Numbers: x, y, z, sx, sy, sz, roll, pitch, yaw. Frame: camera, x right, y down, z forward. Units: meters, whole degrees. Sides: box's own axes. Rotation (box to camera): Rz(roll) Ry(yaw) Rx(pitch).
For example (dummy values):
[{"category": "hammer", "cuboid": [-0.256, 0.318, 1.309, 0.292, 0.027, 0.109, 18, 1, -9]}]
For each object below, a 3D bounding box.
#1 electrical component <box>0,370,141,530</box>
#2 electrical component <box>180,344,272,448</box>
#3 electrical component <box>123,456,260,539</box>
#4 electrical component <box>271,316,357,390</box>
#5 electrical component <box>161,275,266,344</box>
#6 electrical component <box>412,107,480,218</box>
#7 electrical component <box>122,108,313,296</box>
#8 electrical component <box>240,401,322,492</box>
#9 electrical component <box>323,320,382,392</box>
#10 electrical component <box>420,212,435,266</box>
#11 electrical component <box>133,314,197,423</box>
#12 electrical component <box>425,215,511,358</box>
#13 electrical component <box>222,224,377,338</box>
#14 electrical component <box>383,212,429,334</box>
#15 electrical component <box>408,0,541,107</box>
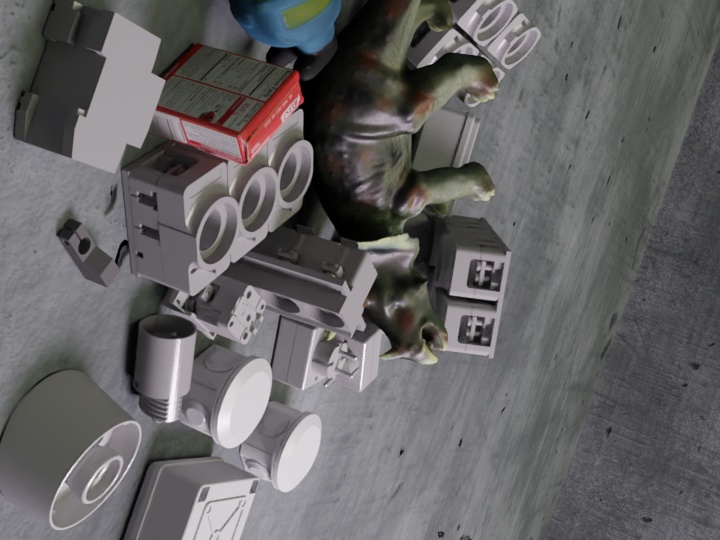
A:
[{"category": "electrical component", "cuboid": [-0.202, 0.127, 0.749, 0.099, 0.064, 0.099, -51, 163, -23]}, {"category": "electrical component", "cuboid": [-0.114, 0.106, 0.913, 0.080, 0.051, 0.080, -47, 148, -43]}, {"category": "electrical component", "cuboid": [-0.147, 0.220, 0.923, 0.109, 0.056, 0.108, 17, 92, -67]}, {"category": "electrical component", "cuboid": [-0.038, 0.080, 1.029, 0.047, 0.077, 0.065, -22, 128, -60]}, {"category": "electrical component", "cuboid": [-0.112, 0.026, 0.839, 0.042, 0.064, 0.081, -65, 156, -15]}, {"category": "electrical component", "cuboid": [0.080, -0.115, 1.120, 0.108, 0.056, 0.108, -84, -170, -83]}, {"category": "electrical component", "cuboid": [-0.101, -0.059, 0.799, 0.150, 0.062, 0.089, -44, 146, -47]}, {"category": "electrical component", "cuboid": [-0.076, 0.171, 1.049, 0.080, 0.051, 0.080, -47, 148, -43]}, {"category": "electrical component", "cuboid": [-0.017, 0.095, 1.125, 0.077, 0.047, 0.065, -40, 142, -51]}, {"category": "electrical component", "cuboid": [0.081, -0.005, 1.244, 0.079, 0.063, 0.121, -4, 111, -65]}, {"category": "electrical component", "cuboid": [-0.150, 0.079, 0.820, 0.043, 0.043, 0.081, -29, 133, -58]}, {"category": "electrical component", "cuboid": [0.103, 0.010, 1.107, 0.186, 0.060, 0.105, -96, -166, -77]}, {"category": "electrical component", "cuboid": [-0.053, 0.002, 0.877, 0.063, 0.121, 0.078, -64, 157, -22]}, {"category": "electrical component", "cuboid": [0.044, 0.003, 1.138, 0.052, 0.074, 0.138, -1, 111, -43]}, {"category": "electrical component", "cuboid": [0.110, -0.233, 1.077, 0.105, 0.060, 0.186, -46, 161, 14]}]
